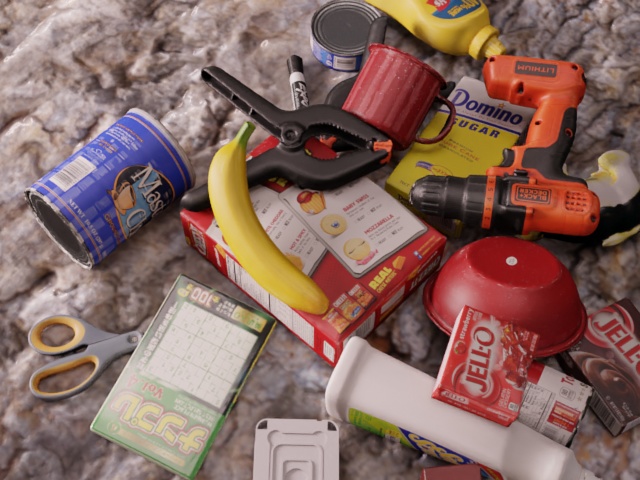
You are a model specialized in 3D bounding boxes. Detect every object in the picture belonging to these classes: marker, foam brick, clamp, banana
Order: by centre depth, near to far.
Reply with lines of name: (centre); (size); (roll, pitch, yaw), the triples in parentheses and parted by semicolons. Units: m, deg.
foam brick: (0.115, 0.235, 0.939); (0.051, 0.078, 0.053); (-4, 60, -2)
banana: (-0.059, -0.011, 0.999); (0.070, 0.037, 0.198); (-28, 80, 26)
clamp: (-0.034, -0.105, 1.072); (0.210, 0.036, 0.164); (-1, 66, -2)
clamp: (0.068, -0.153, 1.177); (0.120, 0.039, 0.171); (34, 77, 3)
marker: (-0.022, -0.159, 1.196); (0.020, 0.020, 0.121); (-6, 60, -5)

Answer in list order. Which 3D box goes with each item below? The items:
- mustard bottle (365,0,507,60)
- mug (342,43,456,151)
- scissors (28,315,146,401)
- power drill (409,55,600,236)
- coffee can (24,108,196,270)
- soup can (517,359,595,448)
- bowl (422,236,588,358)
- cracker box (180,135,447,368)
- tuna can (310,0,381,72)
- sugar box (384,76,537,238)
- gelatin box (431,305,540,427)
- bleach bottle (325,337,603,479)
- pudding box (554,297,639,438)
mustard bottle: (0.137, -0.267, 1.238); (0.192, 0.058, 0.096); (40, 47, 18)
mug: (0.084, -0.141, 1.112); (0.117, 0.093, 0.081); (28, 86, 3)
scissors: (-0.198, 0.088, 1.051); (0.201, 0.016, 0.096); (-29, 65, -17)
power drill: (0.191, -0.094, 1.071); (0.184, 0.057, 0.187); (8, 66, 7)
coffee can: (-0.211, -0.052, 1.081); (0.103, 0.103, 0.140); (40, 67, 19)
soup can: (0.195, 0.147, 0.997); (0.102, 0.068, 0.068); (25, 62, 13)
bowl: (0.182, 0.043, 1.026); (0.162, 0.055, 0.162); (4, 32, -2)
cracker box: (-0.007, 0.001, 1.075); (0.214, 0.072, 0.164); (38, 65, 20)
tuna can: (0.031, -0.236, 1.234); (0.086, 0.034, 0.086); (1, 60, -1)
sugar box: (0.152, -0.092, 1.147); (0.093, 0.048, 0.176); (29, 64, 15)
gelatin box: (0.146, 0.110, 0.935); (0.073, 0.030, 0.089); (22, 57, 3)
bleach bottle: (0.131, 0.173, 0.960); (0.251, 0.102, 0.068); (22, 70, 12)
pudding box: (0.289, 0.122, 1.030); (0.090, 0.039, 0.113); (-24, 64, -16)
